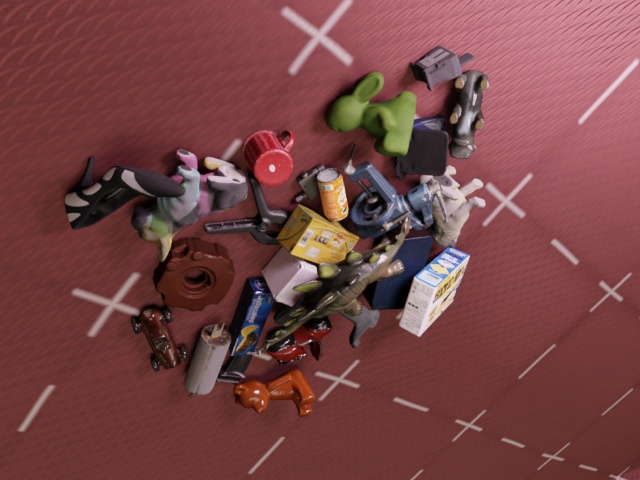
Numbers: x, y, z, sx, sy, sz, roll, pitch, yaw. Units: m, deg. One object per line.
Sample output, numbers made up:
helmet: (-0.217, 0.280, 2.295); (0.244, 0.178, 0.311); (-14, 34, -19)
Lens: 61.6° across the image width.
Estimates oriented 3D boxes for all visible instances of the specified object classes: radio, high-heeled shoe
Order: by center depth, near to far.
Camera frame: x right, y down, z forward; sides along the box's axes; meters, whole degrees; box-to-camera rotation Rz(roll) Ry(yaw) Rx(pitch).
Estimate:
high-heeled shoe: (-0.358, -0.062, 0.964); (0.086, 0.249, 0.145); (-3, 108, -65)
radio: (0.193, 0.071, 1.369); (0.131, 0.073, 0.229); (-3, 123, -20)

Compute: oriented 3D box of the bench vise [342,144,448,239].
bench vise: (0.143, -0.096, 1.175); (0.224, 0.129, 0.240); (-20, 133, 32)

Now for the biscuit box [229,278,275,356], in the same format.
biscuit box: (-0.169, 0.188, 1.302); (0.059, 0.063, 0.202); (7, 121, -28)

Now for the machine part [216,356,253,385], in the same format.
machine part: (-0.217, 0.323, 1.394); (0.084, 0.039, 0.138); (23, 113, -28)

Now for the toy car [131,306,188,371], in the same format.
toy car: (-0.372, 0.238, 1.259); (0.089, 0.053, 0.201); (-19, 127, -14)

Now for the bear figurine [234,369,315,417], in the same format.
bear figurine: (-0.127, 0.423, 1.446); (0.196, 0.132, 0.120); (-14, 141, -22)

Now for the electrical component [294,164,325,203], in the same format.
electrical component: (-0.022, -0.122, 1.171); (0.094, 0.021, 0.063); (-34, 129, 3)

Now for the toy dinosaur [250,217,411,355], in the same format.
toy dinosaur: (0.028, 0.113, 1.184); (0.471, 0.105, 0.198); (-47, 153, 24)

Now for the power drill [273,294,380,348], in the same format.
power drill: (0.028, 0.175, 1.337); (0.207, 0.086, 0.232); (41, 95, -5)

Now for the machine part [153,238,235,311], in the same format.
machine part: (-0.276, 0.080, 1.185); (0.179, 0.056, 0.179); (-12, 128, -15)

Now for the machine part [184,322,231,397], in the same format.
machine part: (-0.277, 0.296, 1.323); (0.079, 0.079, 0.243); (8, 119, -27)

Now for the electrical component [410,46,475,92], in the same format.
electrical component: (0.253, -0.357, 1.088); (0.119, 0.075, 0.047); (-29, 130, 4)

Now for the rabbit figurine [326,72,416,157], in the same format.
rabbit figurine: (0.100, -0.250, 1.071); (0.170, 0.121, 0.159); (11, 111, -2)

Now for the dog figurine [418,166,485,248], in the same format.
dog figurine: (0.287, -0.070, 1.303); (0.172, 0.121, 0.190); (28, 133, -1)

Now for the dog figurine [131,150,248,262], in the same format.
dog figurine: (-0.261, -0.058, 1.063); (0.191, 0.109, 0.219); (13, 121, -30)

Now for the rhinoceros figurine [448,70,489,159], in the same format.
rhinoceros figurine: (0.314, -0.269, 1.163); (0.073, 0.112, 0.190); (5, 109, 6)

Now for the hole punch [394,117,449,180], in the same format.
hole punch: (0.225, -0.209, 1.186); (0.116, 0.092, 0.142); (6, 129, 13)

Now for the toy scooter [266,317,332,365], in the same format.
toy scooter: (-0.048, 0.278, 1.412); (0.184, 0.075, 0.135); (-22, 130, -13)

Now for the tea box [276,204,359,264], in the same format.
tea box: (-0.002, -0.004, 1.207); (0.169, 0.068, 0.098); (23, 105, -48)
